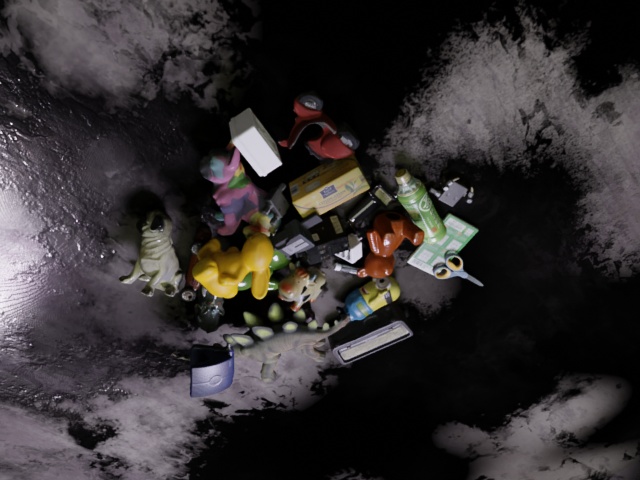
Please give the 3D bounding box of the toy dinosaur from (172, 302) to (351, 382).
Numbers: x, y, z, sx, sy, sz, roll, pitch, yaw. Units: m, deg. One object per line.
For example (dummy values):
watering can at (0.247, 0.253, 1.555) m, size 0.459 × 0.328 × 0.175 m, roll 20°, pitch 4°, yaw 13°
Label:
toy dinosaur at (-0.144, 0.270, 1.424) m, size 0.472 × 0.105 × 0.198 m, roll -20°, pitch 124°, yaw 0°

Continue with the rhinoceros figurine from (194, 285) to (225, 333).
rhinoceros figurine at (-0.281, 0.161, 1.375) m, size 0.073 × 0.112 × 0.190 m, roll 8°, pitch 132°, yaw -14°

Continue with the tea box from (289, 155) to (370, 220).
tea box at (0.019, -0.125, 1.233) m, size 0.170 × 0.098 × 0.068 m, roll -26°, pitch 126°, yaw 11°

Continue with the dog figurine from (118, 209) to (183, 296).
dog figurine at (-0.371, 0.026, 1.282) m, size 0.121 × 0.172 × 0.190 m, roll 22°, pitch 95°, yaw 12°

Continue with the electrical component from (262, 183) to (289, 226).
electrical component at (-0.095, -0.081, 1.196) m, size 0.021 × 0.094 × 0.063 m, roll 2°, pitch 141°, yaw 36°

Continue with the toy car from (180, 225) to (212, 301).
toy car at (-0.298, 0.060, 1.304) m, size 0.053 × 0.089 × 0.202 m, roll 12°, pitch 117°, yaw -13°

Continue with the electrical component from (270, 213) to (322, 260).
electrical component at (-0.046, -0.010, 1.219) m, size 0.119 × 0.048 × 0.074 m, roll -26°, pitch 147°, yaw 14°

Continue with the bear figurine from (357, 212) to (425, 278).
bear figurine at (0.169, 0.032, 1.358) m, size 0.120 × 0.132 × 0.195 m, roll -1°, pitch 120°, yaw -21°

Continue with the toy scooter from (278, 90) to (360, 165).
toy scooter at (-0.011, -0.226, 1.168) m, size 0.135 × 0.075 × 0.183 m, roll -40°, pitch 120°, yaw 18°

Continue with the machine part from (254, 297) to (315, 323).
machine part at (-0.096, 0.229, 1.494) m, size 0.179 × 0.056 × 0.179 m, roll -5°, pitch 128°, yaw -6°

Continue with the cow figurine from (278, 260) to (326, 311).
cow figurine at (-0.043, 0.109, 1.348) m, size 0.086 × 0.195 × 0.127 m, roll 39°, pitch 108°, yaw 16°

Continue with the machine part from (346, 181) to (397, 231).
machine part at (0.120, -0.082, 1.321) m, size 0.139 × 0.039 × 0.084 m, roll -43°, pitch 130°, yaw 18°

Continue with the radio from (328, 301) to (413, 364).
radio at (0.140, 0.266, 1.536) m, size 0.230 × 0.073 × 0.131 m, roll -26°, pitch 144°, yaw 7°

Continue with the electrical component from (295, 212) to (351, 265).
electrical component at (-0.003, -0.004, 1.303) m, size 0.134 × 0.115 × 0.058 m, roll -15°, pitch 128°, yaw -1°

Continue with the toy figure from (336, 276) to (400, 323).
toy figure at (0.135, 0.161, 1.475) m, size 0.180 × 0.082 × 0.089 m, roll -38°, pitch 143°, yaw 8°

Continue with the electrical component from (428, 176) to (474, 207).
electrical component at (0.330, -0.120, 1.327) m, size 0.102 × 0.045 × 0.078 m, roll 30°, pitch 114°, yaw -28°

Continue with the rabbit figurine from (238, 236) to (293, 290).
rabbit figurine at (-0.161, 0.059, 1.324) m, size 0.170 × 0.121 × 0.159 m, roll -38°, pitch 145°, yaw 2°

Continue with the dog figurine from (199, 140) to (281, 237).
dog figurine at (-0.171, -0.120, 1.196) m, size 0.192 × 0.109 × 0.219 m, roll 1°, pitch 123°, yaw -11°

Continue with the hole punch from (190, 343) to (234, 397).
hole punch at (-0.275, 0.332, 1.357) m, size 0.116 × 0.092 × 0.142 m, roll 5°, pitch 118°, yaw -6°

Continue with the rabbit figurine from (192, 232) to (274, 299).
rabbit figurine at (-0.172, 0.057, 1.185) m, size 0.173 × 0.122 × 0.162 m, roll -34°, pitch 107°, yaw 10°
